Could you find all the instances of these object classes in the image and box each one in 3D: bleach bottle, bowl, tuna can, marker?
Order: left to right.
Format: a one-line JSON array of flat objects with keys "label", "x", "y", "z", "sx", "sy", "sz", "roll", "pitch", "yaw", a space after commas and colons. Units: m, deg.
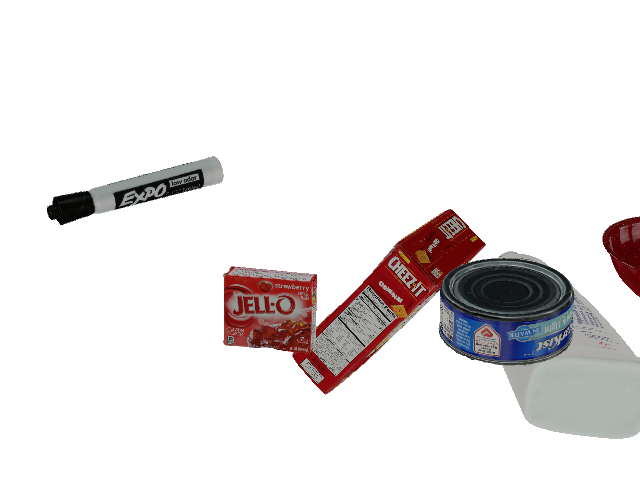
[{"label": "marker", "x": -0.122, "y": -0.033, "z": 0.709, "sx": 0.120, "sy": 0.020, "sz": 0.020, "roll": -17, "pitch": 8, "yaw": -26}, {"label": "tuna can", "x": 0.119, "y": 0.044, "z": 0.684, "sx": 0.086, "sy": 0.034, "sz": 0.086, "roll": -2, "pitch": 25, "yaw": 1}, {"label": "bleach bottle", "x": 0.193, "y": 0.070, "z": 0.899, "sx": 0.102, "sy": 0.068, "sz": 0.251, "roll": 7, "pitch": 21, "yaw": -5}, {"label": "bowl", "x": 0.385, "y": 0.029, "z": 1.158, "sx": 0.162, "sy": 0.055, "sz": 0.162, "roll": 0, "pitch": 26, "yaw": 0}]

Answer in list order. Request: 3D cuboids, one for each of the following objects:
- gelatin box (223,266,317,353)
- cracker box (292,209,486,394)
[{"label": "gelatin box", "x": -0.049, "y": 0.067, "z": 1.026, "sx": 0.089, "sy": 0.073, "sz": 0.030, "roll": 5, "pitch": 16, "yaw": 11}, {"label": "cracker box", "x": 0.080, "y": 0.070, "z": 1.269, "sx": 0.214, "sy": 0.072, "sz": 0.164, "roll": -48, "pitch": -9, "yaw": 31}]
